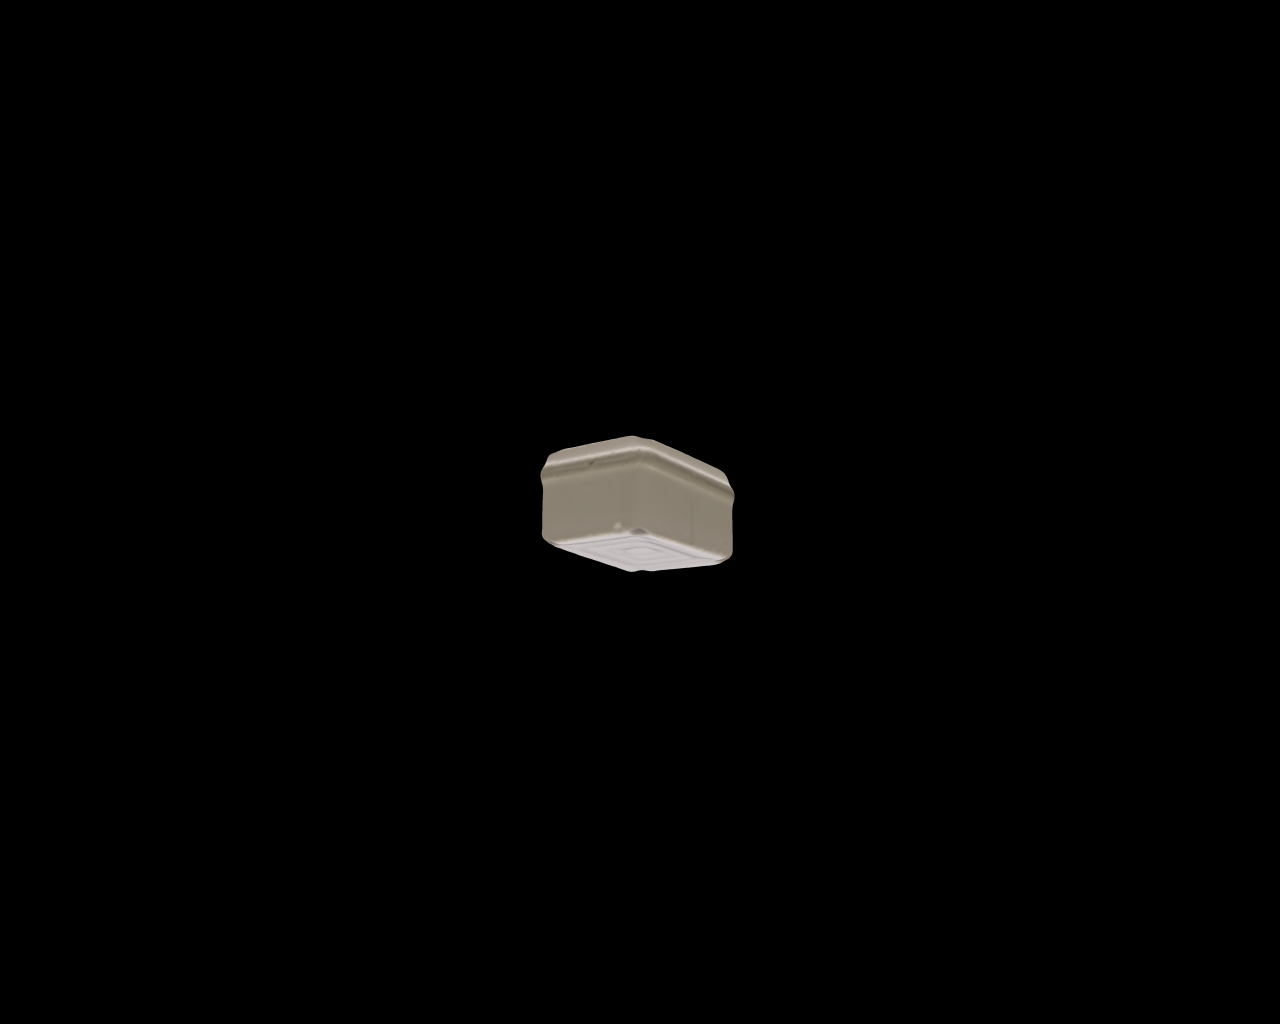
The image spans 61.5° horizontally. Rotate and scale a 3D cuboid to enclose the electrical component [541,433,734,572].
[{"bbox_3d":[0.001,-0.003,0.650,0.078,0.057,0.113,-8,-16,31],"label":"electrical component"}]
